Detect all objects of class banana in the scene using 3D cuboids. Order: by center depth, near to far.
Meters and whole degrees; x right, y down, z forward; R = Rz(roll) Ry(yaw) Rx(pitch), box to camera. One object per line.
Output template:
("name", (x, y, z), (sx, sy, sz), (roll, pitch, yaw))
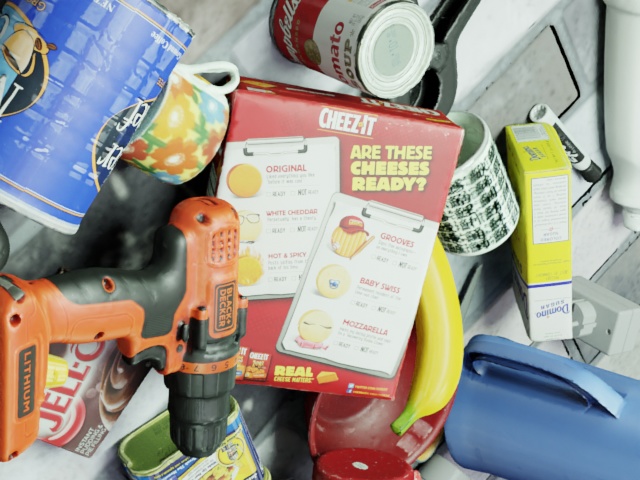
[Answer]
("banana", (0.083, 0.054, 0.857), (0.069, 0.037, 0.198), (-6, 91, -42))

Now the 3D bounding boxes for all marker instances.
("marker", (0.228, -0.086, 0.981), (0.121, 0.020, 0.020), (37, 87, -42))

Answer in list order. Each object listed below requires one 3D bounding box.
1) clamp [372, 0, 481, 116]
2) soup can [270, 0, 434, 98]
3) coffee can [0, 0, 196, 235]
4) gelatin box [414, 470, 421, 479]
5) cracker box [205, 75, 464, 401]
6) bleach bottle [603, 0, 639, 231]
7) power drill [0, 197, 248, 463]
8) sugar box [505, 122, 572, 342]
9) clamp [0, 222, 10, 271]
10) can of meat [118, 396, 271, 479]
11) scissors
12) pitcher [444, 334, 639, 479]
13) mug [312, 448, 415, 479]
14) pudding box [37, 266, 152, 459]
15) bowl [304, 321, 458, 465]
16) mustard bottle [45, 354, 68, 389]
("clamp", (0.087, -0.151, 0.827), (0.120, 0.039, 0.171), (-10, 115, -30))
("soup can", (0.021, -0.142, 0.735), (0.068, 0.102, 0.068), (-18, 122, -31))
("coffee can", (-0.152, -0.088, 0.625), (0.102, 0.103, 0.140), (31, 90, -43))
("gelatin box", (0.046, 0.243, 0.964), (0.073, 0.030, 0.089), (-16, 160, -32))
("cracker box", (-0.005, 0.001, 0.773), (0.164, 0.072, 0.214), (8, 108, -13))
("bleach bottle", (0.304, -0.120, 0.997), (0.102, 0.068, 0.251), (-21, 125, -27))
("power drill", (-0.127, 0.073, 0.664), (0.187, 0.057, 0.184), (-14, 114, -45))
("sugar box", (0.193, -0.006, 0.942), (0.048, 0.093, 0.176), (-5, 121, 2))
("clamp", (-0.226, -0.083, 0.562), (0.036, 0.165, 0.210), (-21, 122, -74))
("can of meat", (-0.098, 0.175, 0.830), (0.102, 0.058, 0.084), (-32, 126, -23))
("scissors", (0.097, 0.119, 0.983), (0.096, 0.016, 0.202), (-7, 115, -36))
("pitcher", (0.238, 0.167, 0.954), (0.148, 0.243, 0.145), (1, 97, -47))
("mug", (0.038, 0.216, 0.860), (0.117, 0.093, 0.081), (-10, 107, -58))
("pudding box", (-0.170, 0.087, 0.741), (0.089, 0.039, 0.113), (34, 88, -42))
("bowl", (0.042, 0.130, 0.918), (0.161, 0.055, 0.162), (-17, 121, -31))
("mustard bottle", (-0.247, 0.073, 0.643), (0.191, 0.058, 0.096), (9, 102, -31))
